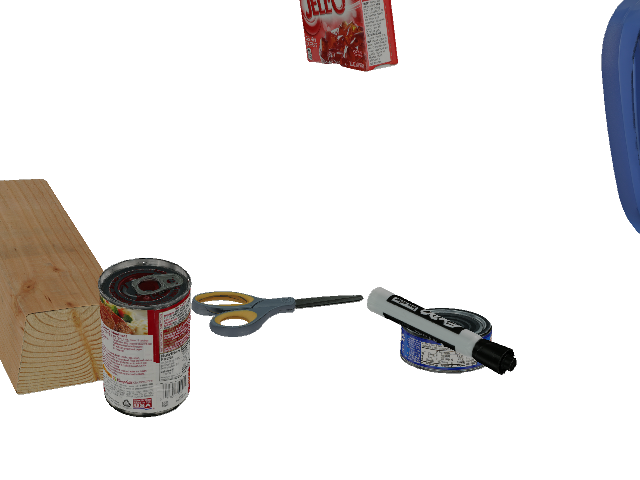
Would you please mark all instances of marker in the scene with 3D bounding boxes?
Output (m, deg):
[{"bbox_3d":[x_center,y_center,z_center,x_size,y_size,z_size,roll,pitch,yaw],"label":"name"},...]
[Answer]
[{"bbox_3d":[0.083,0.062,0.742,0.121,0.020,0.020,25,16,37],"label":"marker"}]

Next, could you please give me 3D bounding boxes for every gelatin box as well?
[{"bbox_3d":[0.016,-0.161,0.751,0.030,0.073,0.089,-17,21,-25],"label":"gelatin box"}]

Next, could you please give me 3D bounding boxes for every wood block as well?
[{"bbox_3d":[-0.267,0.035,0.990,0.090,0.091,0.206,-6,37,-34],"label":"wood block"}]

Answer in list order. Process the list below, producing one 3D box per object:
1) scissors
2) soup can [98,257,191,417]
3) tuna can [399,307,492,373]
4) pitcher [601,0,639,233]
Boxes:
[{"bbox_3d":[-0.044,0.082,1.203,0.201,0.016,0.096,2,25,-8],"label":"scissors"},{"bbox_3d":[-0.132,0.074,0.807,0.068,0.102,0.068,3,30,-2],"label":"soup can"},{"bbox_3d":[0.117,0.092,0.996,0.086,0.034,0.086,0,16,0],"label":"tuna can"},{"bbox_3d":[0.239,-0.050,0.604,0.149,0.243,0.145,-4,22,15],"label":"pitcher"}]
